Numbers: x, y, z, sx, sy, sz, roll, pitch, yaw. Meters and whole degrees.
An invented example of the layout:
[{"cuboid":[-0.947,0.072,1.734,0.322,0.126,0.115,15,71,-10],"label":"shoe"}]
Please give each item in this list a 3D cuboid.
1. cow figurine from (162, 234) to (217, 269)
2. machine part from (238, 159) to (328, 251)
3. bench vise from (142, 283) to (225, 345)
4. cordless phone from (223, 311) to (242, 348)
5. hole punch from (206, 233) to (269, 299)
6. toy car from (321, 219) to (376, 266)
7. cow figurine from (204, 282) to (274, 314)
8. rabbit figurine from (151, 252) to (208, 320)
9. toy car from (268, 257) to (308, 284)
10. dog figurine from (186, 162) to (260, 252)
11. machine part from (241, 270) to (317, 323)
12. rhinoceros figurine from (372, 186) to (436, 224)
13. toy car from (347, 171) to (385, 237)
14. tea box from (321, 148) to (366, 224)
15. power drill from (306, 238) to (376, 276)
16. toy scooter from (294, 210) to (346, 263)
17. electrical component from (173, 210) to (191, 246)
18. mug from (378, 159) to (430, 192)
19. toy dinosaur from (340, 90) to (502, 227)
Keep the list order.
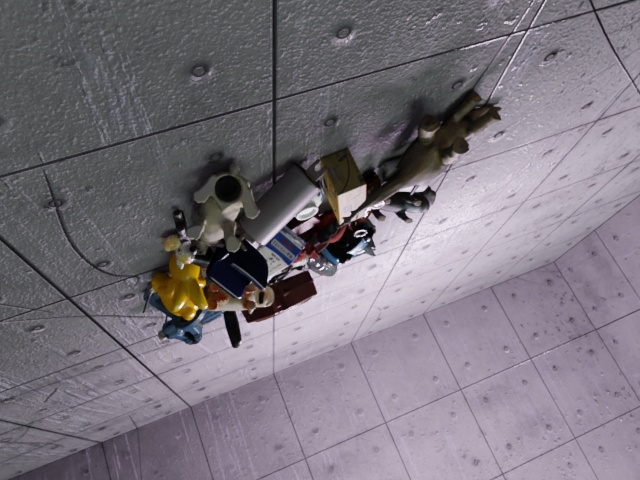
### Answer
[{"cuboid":[-0.261,0.029,1.179,0.167,0.098,0.068,-4,158,-43],"label":"cow figurine"},{"cuboid":[-0.082,-0.073,1.096,0.243,0.079,0.079,-43,156,10],"label":"machine part"},{"cuboid":[-0.377,0.183,1.411,0.224,0.129,0.240,-19,140,25],"label":"bench vise"},{"cuboid":[-0.241,0.196,1.486,0.089,0.184,0.146,-2,150,-36],"label":"cordless phone"},{"cuboid":[-0.167,0.051,1.158,0.092,0.116,0.142,-20,130,41],"label":"hole punch"},{"cuboid":[0.077,-0.011,1.467,0.161,0.109,0.103,-41,178,13],"label":"toy car"},{"cuboid":[-0.210,0.148,1.380,0.195,0.085,0.127,2,172,-28],"label":"cow figurine"},{"cuboid":[-0.322,0.097,1.243,0.122,0.162,0.173,-1,134,-22],"label":"rabbit figurine"},{"cuboid":[-0.117,0.081,1.504,0.202,0.056,0.073,-27,169,37],"label":"toy car"},{"cuboid":[-0.199,-0.066,1.060,0.172,0.121,0.191,-60,-164,-1],"label":"dog figurine"},{"cuboid":[-0.124,0.170,1.597,0.201,0.087,0.201,-25,177,41],"label":"machine part"},{"cuboid":[0.209,-0.100,1.368,0.190,0.112,0.073,-2,125,-18],"label":"rhinoceros figurine"},{"cuboid":[0.104,-0.085,1.305,0.053,0.089,0.202,-3,154,-16],"label":"toy car"},{"cuboid":[0.053,-0.112,1.176,0.068,0.098,0.169,-23,158,-4],"label":"tea box"},{"cuboid":[0.061,0.041,1.588,0.207,0.086,0.232,-28,161,-2],"label":"power drill"},{"cuboid":[-0.003,-0.004,1.314,0.184,0.075,0.135,-41,-171,-2],"label":"toy scooter"},{"cuboid":[-0.277,-0.021,1.083,0.021,0.063,0.094,-14,159,-11],"label":"electrical component"},{"cuboid":[0.189,-0.150,1.272,0.107,0.081,0.109,0,159,-22],"label":"mug"},{"cuboid":[0.226,-0.173,1.123,0.471,0.105,0.198,-33,169,-28],"label":"toy dinosaur"}]
